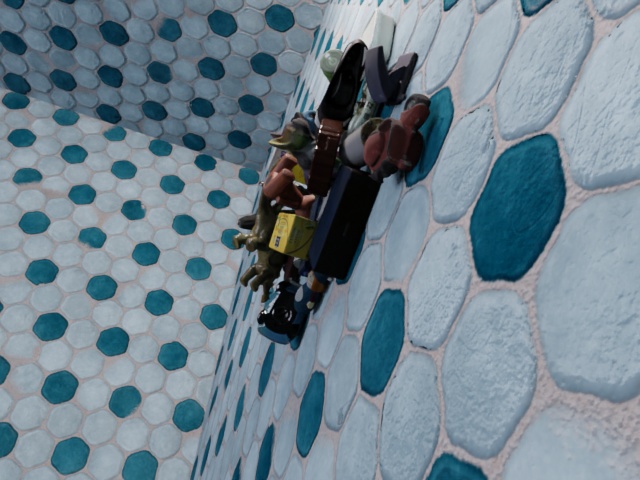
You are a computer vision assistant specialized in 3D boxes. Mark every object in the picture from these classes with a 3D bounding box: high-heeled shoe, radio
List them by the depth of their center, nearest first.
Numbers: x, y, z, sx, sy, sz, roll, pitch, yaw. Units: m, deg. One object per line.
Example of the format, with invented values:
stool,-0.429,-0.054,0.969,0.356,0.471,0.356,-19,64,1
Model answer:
radio,0.047,-0.043,1.152,0.131,0.073,0.229,-113,43,-72
high-heeled shoe,0.049,-0.340,1.257,0.145,0.086,0.248,-146,76,-88

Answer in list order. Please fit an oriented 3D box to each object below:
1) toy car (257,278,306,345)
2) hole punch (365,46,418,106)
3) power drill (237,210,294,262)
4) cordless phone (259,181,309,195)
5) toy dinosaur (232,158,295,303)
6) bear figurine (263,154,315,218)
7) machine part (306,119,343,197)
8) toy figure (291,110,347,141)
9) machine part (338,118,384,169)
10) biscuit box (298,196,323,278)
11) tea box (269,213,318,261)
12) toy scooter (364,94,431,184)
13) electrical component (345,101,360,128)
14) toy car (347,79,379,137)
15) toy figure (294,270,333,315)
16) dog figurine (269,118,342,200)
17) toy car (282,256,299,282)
toy car,-0.089,0.183,1.378,0.103,0.109,0.161,84,-151,-77
hole punch,0.137,-0.347,1.136,0.142,0.092,0.115,-132,56,-72
power drill,-0.162,-0.005,1.727,0.086,0.232,0.207,38,134,47
cordless phone,-0.098,-0.143,1.656,0.147,0.184,0.088,-133,65,-76
toy dinosaur,-0.156,-0.007,1.602,0.105,0.198,0.470,29,130,36
bear figurine,-0.054,-0.121,1.477,0.132,0.196,0.120,-45,22,33
machine part,0.010,-0.190,1.232,0.179,0.056,0.179,-165,88,-88
toy figure,0.007,-0.304,1.442,0.082,0.180,0.089,-13,71,55
machine part,0.096,-0.199,1.133,0.243,0.079,0.079,167,119,-75
biscuit box,-0.003,-0.004,1.340,0.063,0.059,0.202,139,147,-63
tea box,-0.066,-0.011,1.316,0.170,0.068,0.098,-170,98,-71
toy scooter,0.131,-0.156,0.937,0.184,0.075,0.135,134,150,-55
electrical component,0.073,-0.320,1.406,0.047,0.075,0.119,123,157,-50
toy car,0.110,-0.307,1.260,0.073,0.056,0.201,-111,40,-70
toy figure,-0.014,0.111,1.254,0.064,0.058,0.154,50,130,29
dog figurine,-0.034,-0.205,1.385,0.108,0.219,0.191,-88,20,-60
toy car,-0.065,0.047,1.559,0.089,0.053,0.202,-104,29,-59
